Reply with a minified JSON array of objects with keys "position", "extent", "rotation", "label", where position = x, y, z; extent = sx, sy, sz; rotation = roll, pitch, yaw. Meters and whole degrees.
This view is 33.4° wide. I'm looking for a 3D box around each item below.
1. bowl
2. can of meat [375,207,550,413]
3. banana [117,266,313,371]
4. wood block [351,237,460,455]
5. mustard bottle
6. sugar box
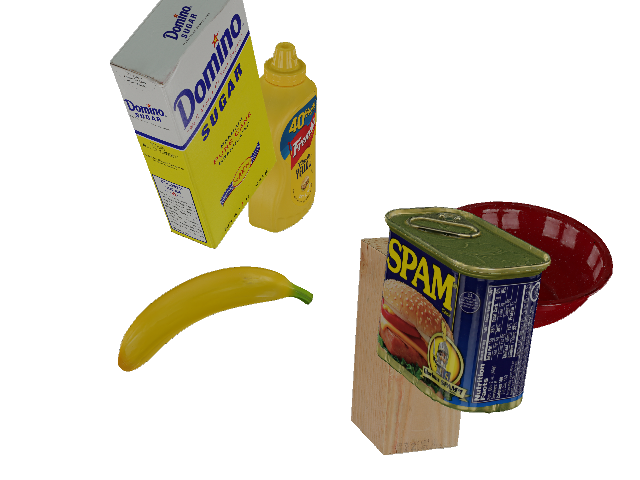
[{"position":[0.169,0.029,0.935],"extent":[0.162,0.055,0.162],"rotation":[2,34,-2],"label":"bowl"},{"position":[0.073,0.036,0.584],"extent":[0.057,0.084,0.102],"rotation":[-4,20,-26],"label":"can of meat"},{"position":[-0.109,0.066,0.965],"extent":[0.198,0.069,0.037],"rotation":[-20,26,13],"label":"banana"},{"position":[0.094,0.106,1.111],"extent":[0.090,0.206,0.091],"rotation":[-3,16,-20],"label":"wood block"},{"position":[-0.037,-0.109,1.070],"extent":[0.058,0.192,0.096],"rotation":[19,40,21],"label":"mustard bottle"},{"position":[-0.078,-0.082,0.712],"extent":[0.048,0.093,0.176],"rotation":[22,-28,18],"label":"sugar box"}]
